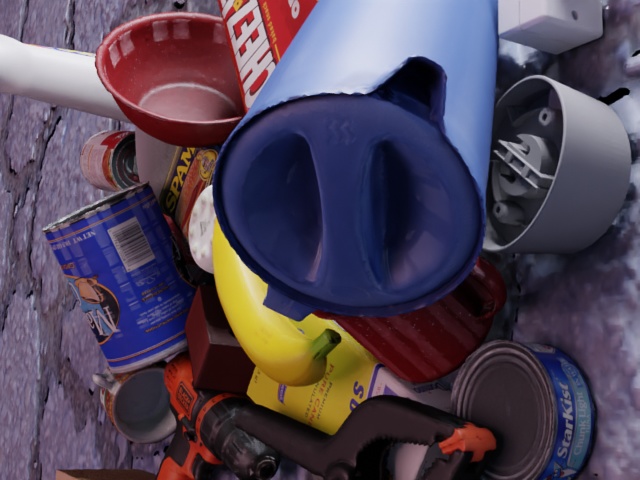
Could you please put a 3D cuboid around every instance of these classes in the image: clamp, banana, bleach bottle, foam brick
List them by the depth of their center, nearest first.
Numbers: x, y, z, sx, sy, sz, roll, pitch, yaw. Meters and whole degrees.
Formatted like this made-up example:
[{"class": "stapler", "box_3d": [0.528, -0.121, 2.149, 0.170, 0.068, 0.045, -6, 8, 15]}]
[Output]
[{"class": "clamp", "box_3d": [0.018, 0.144, 0.649, 0.210, 0.036, 0.164, -42, 56, 38]}, {"class": "banana", "box_3d": [-0.036, 0.044, 0.730, 0.070, 0.037, 0.198, -63, 36, 15]}, {"class": "foam brick", "box_3d": [-0.076, 0.081, 0.871, 0.078, 0.053, 0.051, -110, 34, -52]}, {"class": "bleach bottle", "box_3d": [-0.252, -0.158, 1.033, 0.103, 0.250, 0.068, 25, 104, 57]}]

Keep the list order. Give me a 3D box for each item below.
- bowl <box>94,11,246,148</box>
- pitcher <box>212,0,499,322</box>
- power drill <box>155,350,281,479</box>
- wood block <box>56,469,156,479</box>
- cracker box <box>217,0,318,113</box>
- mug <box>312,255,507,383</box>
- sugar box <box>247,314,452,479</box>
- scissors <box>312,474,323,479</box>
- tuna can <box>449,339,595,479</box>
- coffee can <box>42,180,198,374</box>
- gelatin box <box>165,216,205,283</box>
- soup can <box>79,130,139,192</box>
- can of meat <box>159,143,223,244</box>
[{"class": "bowl", "box_3d": [-0.109, -0.127, 0.904, 0.055, 0.162, 0.162, 102, 154, -43]}, {"class": "pitcher", "box_3d": [0.032, -0.074, 0.601, 0.149, 0.145, 0.242, -11, 33, 24]}, {"class": "power drill", "box_3d": [-0.100, 0.207, 0.894, 0.185, 0.057, 0.188, 38, 113, 58]}, {"class": "wood block", "box_3d": [-0.200, 0.323, 0.994, 0.091, 0.090, 0.206, -5, 80, 58]}, {"class": "cracker box", "box_3d": [0.003, -0.202, 0.805, 0.214, 0.072, 0.164, -49, 44, 42]}, {"class": "mug", "box_3d": [0.059, 0.030, 0.633, 0.117, 0.081, 0.093, -16, 41, 45]}, {"class": "sugar box", "box_3d": [0.022, 0.110, 0.712, 0.176, 0.048, 0.093, 38, 115, 49]}, {"class": "scissors", "box_3d": [0.004, 0.141, 0.779, 0.096, 0.016, 0.202, -57, 40, 34]}, {"class": "tuna can", "box_3d": [0.112, 0.100, 0.598, 0.086, 0.033, 0.086, -20, 67, 55]}, {"class": "coffee can", "box_3d": [-0.167, 0.032, 0.939, 0.103, 0.102, 0.140, -8, 109, 57]}, {"class": "gelatin box", "box_3d": [-0.143, 0.020, 1.026, 0.089, 0.030, 0.073, -53, 42, 38]}, {"class": "soup can", "box_3d": [-0.203, -0.080, 1.110, 0.102, 0.068, 0.068, 11, 93, 59]}, {"class": "can of meat", "box_3d": [-0.092, -0.043, 0.937, 0.084, 0.057, 0.102, 49, 124, 48]}]
